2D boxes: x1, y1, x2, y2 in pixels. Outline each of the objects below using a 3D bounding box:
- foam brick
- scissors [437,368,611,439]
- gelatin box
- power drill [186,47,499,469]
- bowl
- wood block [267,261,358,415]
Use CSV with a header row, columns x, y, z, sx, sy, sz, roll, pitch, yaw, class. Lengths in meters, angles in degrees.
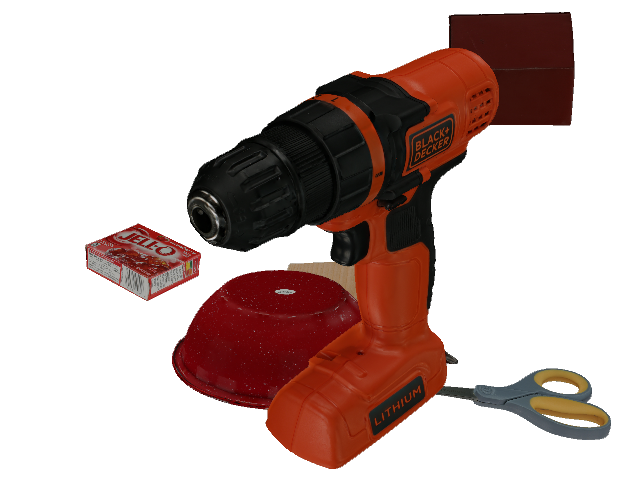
x,y,z,sx,sy,sz,roll,pitch,yaw,class
0.119,-0.108,0.674,0.078,0.051,0.053,1,-37,8,foam brick
0.155,0.128,0.940,0.202,0.016,0.096,15,28,13,scissors
-0.175,0.019,1.050,0.089,0.030,0.073,25,32,30,gelatin box
0.013,0.015,0.505,0.057,0.188,0.184,29,41,34,power drill
-0.027,0.062,0.777,0.162,0.055,0.162,2,19,-1,bowl
0.000,0.099,1.120,0.091,0.090,0.206,-2,19,7,wood block
